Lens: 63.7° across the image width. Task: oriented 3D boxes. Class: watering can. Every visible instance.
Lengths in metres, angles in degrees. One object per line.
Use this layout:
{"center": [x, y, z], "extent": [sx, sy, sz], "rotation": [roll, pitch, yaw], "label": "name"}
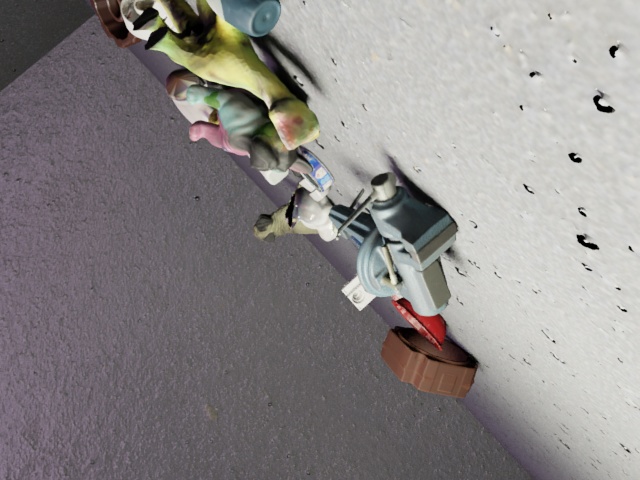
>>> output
{"center": [-0.376, -0.415, 1.533], "extent": [0.353, 0.104, 0.220], "rotation": [43, 174, 41], "label": "watering can"}

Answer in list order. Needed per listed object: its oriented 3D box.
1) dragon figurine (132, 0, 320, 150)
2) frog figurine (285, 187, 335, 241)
{"center": [-0.115, -0.237, 0.704], "extent": [0.239, 0.121, 0.418], "rotation": [40, -170, -40], "label": "dragon figurine"}
{"center": [0.004, -0.063, 1.244], "extent": [0.159, 0.123, 0.137], "rotation": [11, 175, -16], "label": "frog figurine"}
